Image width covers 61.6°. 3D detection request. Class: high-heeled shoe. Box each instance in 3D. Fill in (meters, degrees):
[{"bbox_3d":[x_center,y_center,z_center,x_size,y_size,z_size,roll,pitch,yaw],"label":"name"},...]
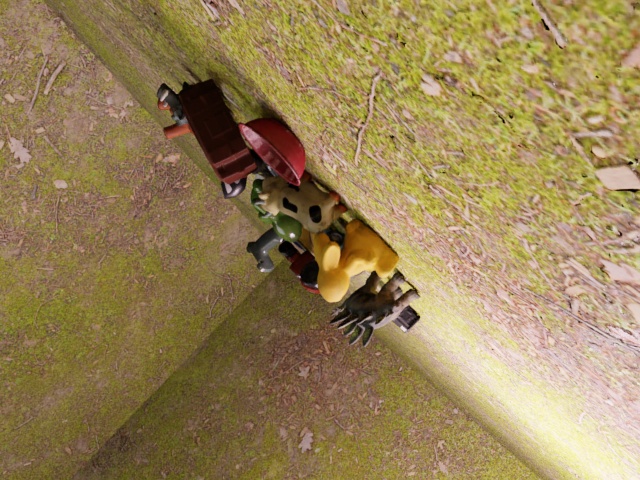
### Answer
[{"bbox_3d":[-0.298,-0.238,1.537,0.249,0.145,0.086,42,172,-1],"label":"high-heeled shoe"}]

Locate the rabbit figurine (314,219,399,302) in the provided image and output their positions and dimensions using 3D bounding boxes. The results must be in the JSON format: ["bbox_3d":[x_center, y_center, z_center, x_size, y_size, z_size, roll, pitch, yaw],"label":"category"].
[{"bbox_3d":[0.057,0.051,1.132,0.162,0.173,0.122,43,178,-30],"label":"rabbit figurine"}]

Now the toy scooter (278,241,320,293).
[{"bbox_3d":[-0.027,0.082,1.386,0.184,0.075,0.135,43,174,36],"label":"toy scooter"}]

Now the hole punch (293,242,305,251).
[{"bbox_3d":[-0.038,-0.011,1.648,0.142,0.092,0.115,36,174,26],"label":"hole punch"}]

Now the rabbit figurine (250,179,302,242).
[{"bbox_3d":[-0.097,-0.078,1.338,0.170,0.121,0.159,57,180,33],"label":"rabbit figurine"}]

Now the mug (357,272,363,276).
[{"bbox_3d":[0.070,0.060,1.412,0.107,0.109,0.081,33,177,-41],"label":"mug"}]

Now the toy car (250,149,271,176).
[{"bbox_3d":[-0.177,-0.206,1.435,0.089,0.053,0.202,44,172,-27],"label":"toy car"}]

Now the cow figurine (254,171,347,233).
[{"bbox_3d":[-0.053,-0.082,1.158,0.195,0.127,0.085,37,167,31],"label":"cow figurine"}]

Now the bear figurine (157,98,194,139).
[{"bbox_3d":[-0.363,-0.335,1.416,0.196,0.132,0.120,-137,36,-77],"label":"bear figurine"}]

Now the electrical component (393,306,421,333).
[{"bbox_3d":[0.221,0.202,1.549,0.134,0.058,0.115,43,171,11],"label":"electrical component"}]

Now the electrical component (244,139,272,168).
[{"bbox_3d":[-0.100,-0.183,1.153,0.075,0.048,0.119,36,168,49],"label":"electrical component"}]

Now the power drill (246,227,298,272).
[{"bbox_3d":[-0.114,0.005,1.582,0.086,0.207,0.232,-11,-121,-53],"label":"power drill"}]

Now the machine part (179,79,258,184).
[{"bbox_3d":[-0.214,-0.223,1.141,0.201,0.087,0.201,63,179,-5],"label":"machine part"}]

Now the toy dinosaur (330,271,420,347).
[{"bbox_3d":[0.118,0.168,1.366,0.105,0.198,0.471,47,171,-2],"label":"toy dinosaur"}]

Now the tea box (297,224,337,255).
[{"bbox_3d":[-0.003,-0.004,1.440,0.169,0.098,0.068,47,173,-35],"label":"tea box"}]

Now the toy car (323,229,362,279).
[{"bbox_3d":[0.051,0.043,1.283,0.162,0.103,0.109,26,173,-4],"label":"toy car"}]

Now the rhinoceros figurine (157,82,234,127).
[{"bbox_3d":[-0.292,-0.304,1.266,0.190,0.112,0.073,37,176,-9],"label":"rhinoceros figurine"}]
